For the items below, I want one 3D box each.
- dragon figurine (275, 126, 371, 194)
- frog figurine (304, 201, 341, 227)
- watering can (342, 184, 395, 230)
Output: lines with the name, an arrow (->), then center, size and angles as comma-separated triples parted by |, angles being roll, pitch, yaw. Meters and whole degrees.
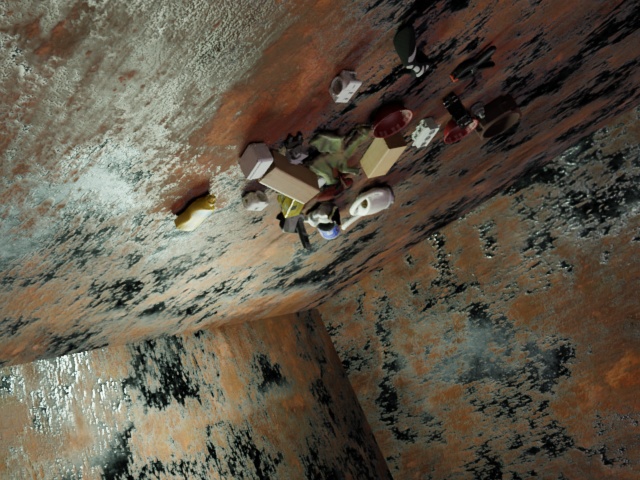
dragon figurine -> 0.010, -0.305, 1.864 | 0.412, 0.124, 0.237 | -25, 145, -8
frog figurine -> 0.007, -0.120, 2.387 | 0.159, 0.122, 0.138 | 6, -172, 30
watering can -> 0.234, -0.165, 2.512 | 0.226, 0.105, 0.341 | -18, 160, -26
